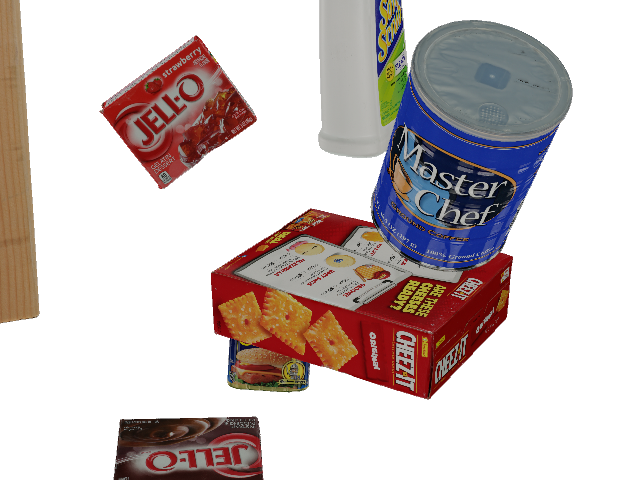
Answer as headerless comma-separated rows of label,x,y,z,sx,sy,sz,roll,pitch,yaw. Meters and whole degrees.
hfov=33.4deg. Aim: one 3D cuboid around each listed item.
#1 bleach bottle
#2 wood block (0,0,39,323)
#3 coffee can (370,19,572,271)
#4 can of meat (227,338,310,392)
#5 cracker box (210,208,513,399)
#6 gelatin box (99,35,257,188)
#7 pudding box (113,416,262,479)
bleach bottle,0.033,-0.205,0.919,0.068,0.251,0.102,10,34,25
wood block,-0.219,-0.059,0.608,0.090,0.206,0.090,-8,26,-25
coffee can,0.097,-0.061,0.717,0.102,0.103,0.140,0,-38,-11
can of meat,-0.059,0.130,1.256,0.102,0.084,0.057,4,13,0
cracker box,0.037,0.049,0.935,0.214,0.072,0.163,14,29,29
gelatin box,-0.103,-0.093,0.774,0.089,0.073,0.030,-35,19,4
pudding box,-0.100,0.175,0.818,0.113,0.039,0.090,-2,25,-5
